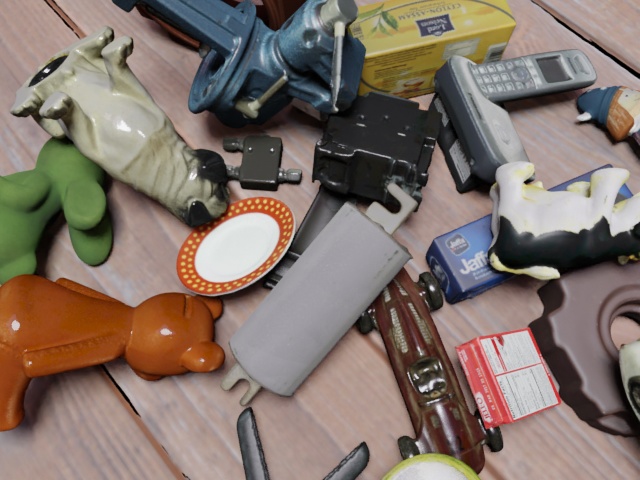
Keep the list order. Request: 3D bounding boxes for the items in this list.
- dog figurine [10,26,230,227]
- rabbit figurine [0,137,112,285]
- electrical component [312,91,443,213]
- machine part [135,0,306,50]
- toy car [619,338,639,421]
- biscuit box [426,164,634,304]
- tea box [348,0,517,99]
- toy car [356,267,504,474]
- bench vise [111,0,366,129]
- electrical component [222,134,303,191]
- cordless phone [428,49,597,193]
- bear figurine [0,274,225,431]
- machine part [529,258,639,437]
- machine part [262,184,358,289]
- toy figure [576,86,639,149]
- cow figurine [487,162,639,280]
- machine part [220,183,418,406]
[{"bbox_3d":[-0.192,-0.098,0.546,0.121,0.190,0.173,-43,43,-8],"label":"dog figurine"},{"bbox_3d":[-0.280,-0.046,0.537,0.159,0.121,0.170,35,59,10],"label":"rabbit figurine"},{"bbox_3d":[0.062,-0.101,0.555,0.115,0.058,0.134,16,47,4],"label":"electrical component"},{"bbox_3d":[-0.116,-0.286,0.575,0.202,0.201,0.087,18,73,8],"label":"machine part"},{"bbox_3d":[0.301,0.162,0.419,0.073,0.056,0.201,-24,94,-4],"label":"toy car"},{"bbox_3d":[0.208,-0.004,0.532,0.203,0.059,0.063,-23,70,-7],"label":"biscuit box"},{"bbox_3d":[0.114,-0.214,0.597,0.170,0.098,0.068,-12,70,-5],"label":"tea box"},{"bbox_3d":[0.094,0.117,0.494,0.089,0.053,0.202,-17,70,-2],"label":"toy car"},{"bbox_3d":[-0.083,-0.185,0.493,0.240,0.224,0.129,25,77,-29],"label":"bench vise"},{"bbox_3d":[-0.064,-0.087,0.592,0.094,0.021,0.063,5,69,5],"label":"electrical component"},{"bbox_3d":[0.221,-0.133,0.572,0.184,0.088,0.146,-14,69,-8],"label":"cordless phone"},{"bbox_3d":[-0.193,0.097,0.492,0.196,0.131,0.120,13,30,-24],"label":"bear figurine"},{"bbox_3d":[0.291,0.089,0.496,0.179,0.056,0.179,-1,70,2],"label":"machine part"},{"bbox_3d":[-0.001,-0.002,0.550,0.084,0.039,0.139,22,73,14],"label":"machine part"},{"bbox_3d":[0.353,-0.122,0.577,0.155,0.057,0.064,40,37,17],"label":"toy figure"},{"bbox_3d":[0.232,-0.010,0.465,0.167,0.068,0.098,6,75,7],"label":"cow figurine"},{"bbox_3d":[0.000,0.053,0.482,0.079,0.079,0.243,42,93,16],"label":"machine part"}]
